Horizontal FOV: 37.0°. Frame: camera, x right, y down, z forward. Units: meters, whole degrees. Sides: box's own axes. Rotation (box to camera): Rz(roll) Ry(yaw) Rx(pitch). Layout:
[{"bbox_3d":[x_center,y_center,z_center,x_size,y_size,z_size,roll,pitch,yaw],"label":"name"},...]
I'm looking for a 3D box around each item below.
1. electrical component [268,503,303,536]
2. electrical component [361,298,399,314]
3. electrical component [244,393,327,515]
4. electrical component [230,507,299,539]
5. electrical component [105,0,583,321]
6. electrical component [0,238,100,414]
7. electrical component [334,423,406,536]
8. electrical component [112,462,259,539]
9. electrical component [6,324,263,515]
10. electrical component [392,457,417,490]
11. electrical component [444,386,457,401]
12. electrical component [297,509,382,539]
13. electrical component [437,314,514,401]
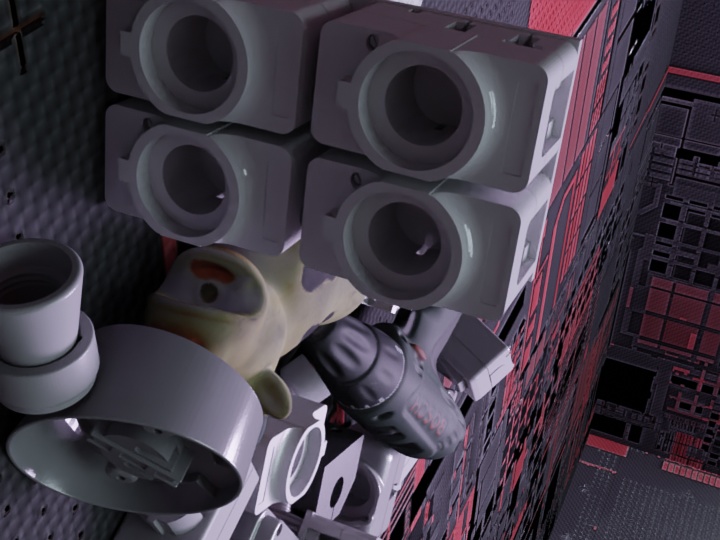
[{"bbox_3d":[-0.067,0.193,0.736,0.043,0.043,0.081,66,44,-63],"label":"electrical component"},{"bbox_3d":[0.000,0.000,0.702,0.064,0.081,0.042,21,87,-59],"label":"electrical component"},{"bbox_3d":[-0.059,0.111,0.671,0.089,0.056,0.050,-20,124,-68],"label":"electrical component"},{"bbox_3d":[-0.087,0.201,0.662,0.078,0.057,0.113,71,39,-61],"label":"electrical component"},{"bbox_3d":[-0.015,-0.057,0.447,0.060,0.186,0.105,-43,144,-58],"label":"electrical component"},{"bbox_3d":[-0.126,0.022,0.417,0.045,0.045,0.055,-54,154,-46],"label":"electrical component"},{"bbox_3d":[-0.001,0.180,0.901,0.059,0.054,0.095,-4,109,-71],"label":"electrical component"},{"bbox_3d":[-0.099,0.125,0.579,0.075,0.047,0.083,78,33,-55],"label":"electrical component"},{"bbox_3d":[-0.095,0.072,0.474,0.099,0.099,0.064,85,22,-48],"label":"electrical component"},{"bbox_3d":[0.023,0.177,0.979,0.083,0.047,0.075,-41,143,-59],"label":"electrical component"},{"bbox_3d":[0.057,0.141,1.046,0.077,0.047,0.065,24,83,-72],"label":"electrical component"},{"bbox_3d":[-0.007,0.250,0.775,0.186,0.060,0.105,62,47,-64],"label":"electrical component"},{"bbox_3d":[0.096,0.075,1.057,0.061,0.096,0.061,-41,154,-8],"label":"electrical component"}]
